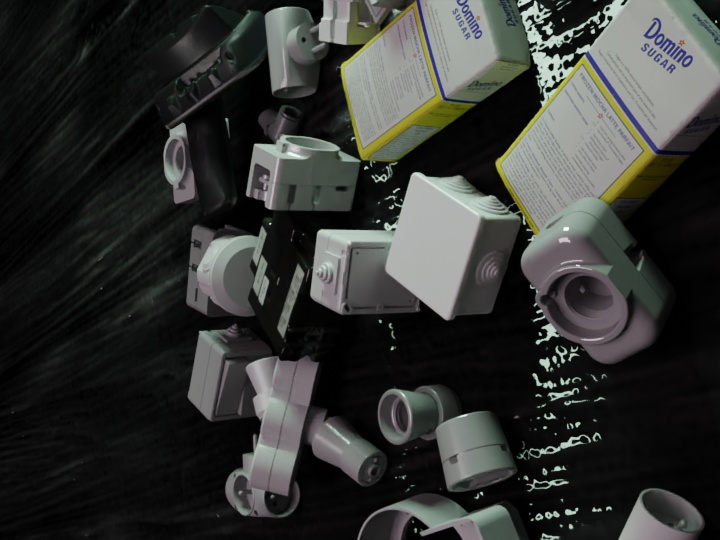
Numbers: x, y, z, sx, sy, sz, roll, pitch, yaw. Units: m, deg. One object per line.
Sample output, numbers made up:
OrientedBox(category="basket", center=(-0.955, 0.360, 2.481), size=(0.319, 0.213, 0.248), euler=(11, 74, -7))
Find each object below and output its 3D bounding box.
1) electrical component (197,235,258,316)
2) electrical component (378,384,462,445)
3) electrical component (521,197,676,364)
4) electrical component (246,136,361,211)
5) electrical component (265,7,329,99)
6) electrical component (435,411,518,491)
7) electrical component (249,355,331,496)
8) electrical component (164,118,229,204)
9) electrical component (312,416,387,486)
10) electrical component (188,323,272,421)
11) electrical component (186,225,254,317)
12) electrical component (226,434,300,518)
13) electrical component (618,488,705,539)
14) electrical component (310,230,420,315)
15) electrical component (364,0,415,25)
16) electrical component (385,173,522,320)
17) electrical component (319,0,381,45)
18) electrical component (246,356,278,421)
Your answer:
OrientedBox(category="electrical component", center=(-0.120, 0.004, 1.082), size=(0.051, 0.080, 0.080), euler=(14, 103, 58))
OrientedBox(category="electrical component", center=(0.049, 0.117, 0.875), size=(0.045, 0.055, 0.045), euler=(2, 93, 53))
OrientedBox(category="electrical component", center=(0.152, 0.009, 0.691), size=(0.095, 0.059, 0.054), euler=(50, 130, -5))
OrientedBox(category="electrical component", center=(-0.050, -0.088, 0.972), size=(0.050, 0.089, 0.055), euler=(32, 116, 49))
OrientedBox(category="electrical component", center=(-0.056, -0.210, 1.014), size=(0.079, 0.043, 0.077), euler=(-13, 81, 53))
OrientedBox(category="electrical component", center=(0.088, 0.139, 0.825), size=(0.055, 0.055, 0.047), euler=(-41, 55, 46))
OrientedBox(category="electrical component", center=(-0.052, 0.144, 1.009), size=(0.052, 0.074, 0.138), euler=(50, -127, -84))
OrientedBox(category="electrical component", center=(-0.177, -0.119, 1.172), size=(0.050, 0.056, 0.089), euler=(-9, 84, 54))
OrientedBox(category="electrical component", center=(-0.007, 0.165, 0.966), size=(0.065, 0.044, 0.044), euler=(30, 115, 44))
OrientedBox(category="electrical component", center=(-0.132, 0.103, 1.114), size=(0.061, 0.062, 0.096), euler=(34, 118, 48))
OrientedBox(category="electrical component", center=(-0.146, 0.001, 1.140), size=(0.056, 0.050, 0.089), euler=(20, 108, 52))
OrientedBox(category="electrical component", center=(-0.100, 0.207, 1.090), size=(0.077, 0.044, 0.079), euler=(-5, 86, 54))
OrientedBox(category="electrical component", center=(0.187, 0.188, 0.700), size=(0.043, 0.043, 0.081), euler=(43, 124, 44))
OrientedBox(category="electrical component", center=(0.000, 0.000, 0.902), size=(0.061, 0.096, 0.061), euler=(24, 110, 55))
OrientedBox(category="electrical component", center=(0.024, -0.274, 0.888), size=(0.078, 0.063, 0.121), euler=(-50, 53, 42))
OrientedBox(category="electrical component", center=(0.073, -0.020, 0.843), size=(0.100, 0.048, 0.099), euler=(39, 122, 46))
OrientedBox(category="electrical component", center=(-0.009, -0.229, 0.949), size=(0.066, 0.048, 0.055), euler=(24, 118, 51))
OrientedBox(category="electrical component", center=(-0.086, 0.118, 1.067), size=(0.045, 0.045, 0.055), euler=(-35, 64, 49))
